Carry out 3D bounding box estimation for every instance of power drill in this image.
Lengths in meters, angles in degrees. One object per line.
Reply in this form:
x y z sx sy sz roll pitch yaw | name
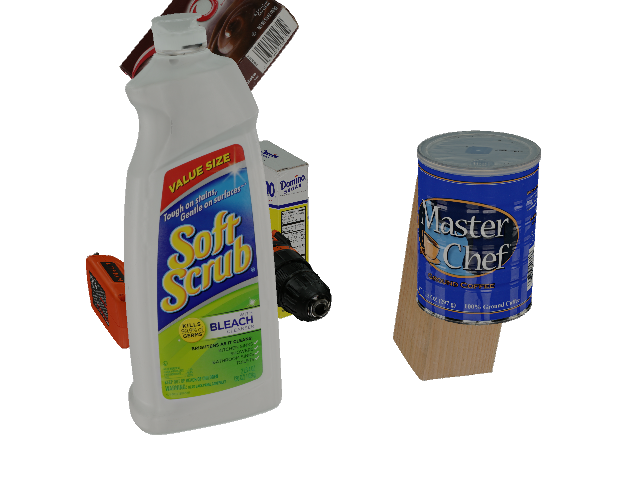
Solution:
-0.103 0.041 0.959 0.187 0.057 0.185 -12 26 -26 | power drill

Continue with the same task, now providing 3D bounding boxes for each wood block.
0.145 0.039 1.155 0.090 0.206 0.090 -4 29 -18 | wood block

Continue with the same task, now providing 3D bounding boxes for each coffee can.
0.133 -0.013 0.915 0.103 0.140 0.103 -2 23 0 | coffee can

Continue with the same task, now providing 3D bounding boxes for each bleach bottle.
-0.082 -0.010 0.655 0.102 0.251 0.068 -10 21 -14 | bleach bottle

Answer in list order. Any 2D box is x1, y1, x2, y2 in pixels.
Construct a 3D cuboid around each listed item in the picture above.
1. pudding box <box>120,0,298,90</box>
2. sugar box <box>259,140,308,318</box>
-0.084 -0.146 0.806 0.090 0.113 0.039 39 -1 29 | pudding box
-0.052 -0.013 1.178 0.048 0.176 0.093 -17 28 -27 | sugar box
